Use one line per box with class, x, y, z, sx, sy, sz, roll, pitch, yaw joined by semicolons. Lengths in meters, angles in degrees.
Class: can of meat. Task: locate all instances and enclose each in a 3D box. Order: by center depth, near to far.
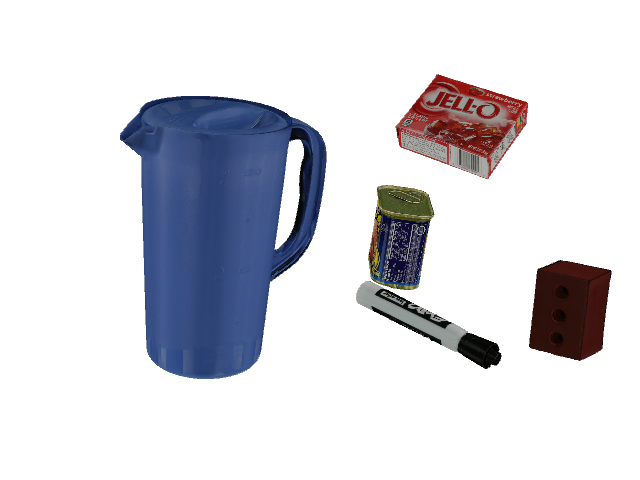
can of meat;0.083;-0.004;1.138;0.057;0.084;0.102;7;19;-2

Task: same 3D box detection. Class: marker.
marker;0.075;0.059;0.750;0.121;0.020;0.020;26;16;37

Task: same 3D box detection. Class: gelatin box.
gelatin box;0.120;-0.099;0.907;0.089;0.073;0.030;23;-33;25

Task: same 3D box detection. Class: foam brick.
foam brick;0.227;0.063;0.970;0.053;0.078;0.051;13;18;35

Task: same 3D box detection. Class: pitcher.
pitcher;-0.090;-0.004;0.967;0.149;0.243;0.144;12;22;17
